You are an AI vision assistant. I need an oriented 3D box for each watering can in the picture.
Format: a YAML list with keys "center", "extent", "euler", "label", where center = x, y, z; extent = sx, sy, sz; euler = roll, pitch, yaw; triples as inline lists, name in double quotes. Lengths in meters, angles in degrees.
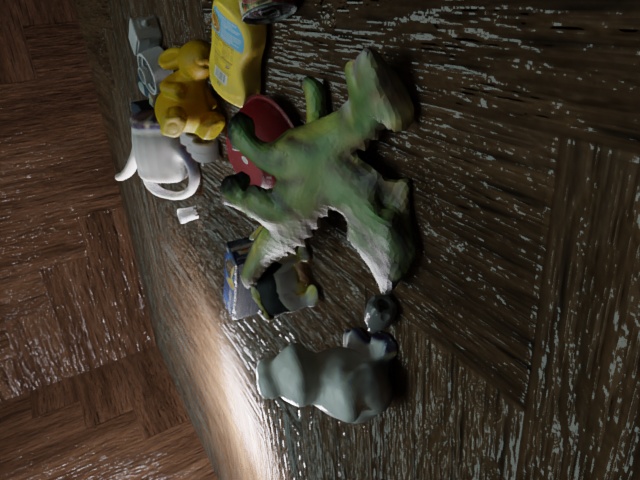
- center: [-0.432, -0.218, 1.304]
  extent: [0.349, 0.105, 0.221]
  euler: [13, 116, 34]
  label: "watering can"

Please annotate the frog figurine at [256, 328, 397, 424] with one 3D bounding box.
- center: [0.007, 0.179, 0.640]
  extent: [0.138, 0.160, 0.121]
  euler: [26, 130, 57]
  label: "frog figurine"

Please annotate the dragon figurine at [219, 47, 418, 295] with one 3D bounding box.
- center: [0.002, -0.030, 0.587]
  extent: [0.246, 0.123, 0.400]
  euler: [43, 137, 33]
  label: "dragon figurine"
